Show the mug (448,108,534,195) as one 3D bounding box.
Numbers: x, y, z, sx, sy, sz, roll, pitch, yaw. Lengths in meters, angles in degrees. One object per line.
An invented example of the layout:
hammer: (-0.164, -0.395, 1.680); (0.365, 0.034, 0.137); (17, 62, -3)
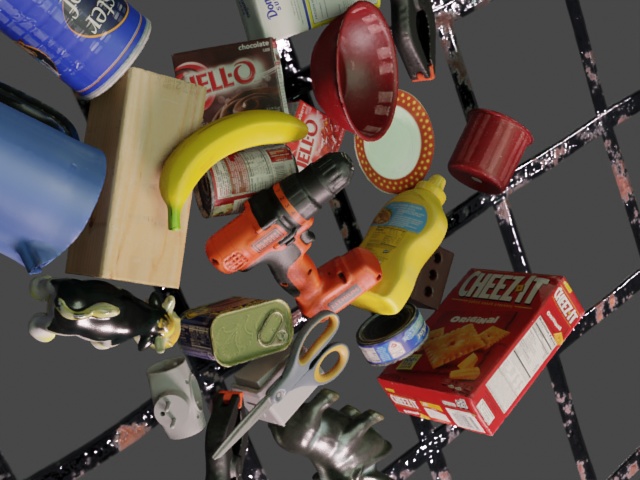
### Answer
mug: (0.219, -0.107, 1.386); (0.081, 0.093, 0.117); (-63, 159, -11)

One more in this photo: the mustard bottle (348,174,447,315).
mustard bottle: (0.099, -0.002, 1.286); (0.058, 0.096, 0.191); (49, 64, -36)

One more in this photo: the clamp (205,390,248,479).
clamp: (-0.107, 0.251, 1.153); (0.120, 0.039, 0.171); (9, 79, -79)

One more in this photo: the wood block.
wood block: (-0.187, -0.061, 1.080); (0.090, 0.091, 0.206); (11, 85, -36)

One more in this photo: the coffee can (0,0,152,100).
coffee can: (-0.248, -0.217, 1.024); (0.140, 0.103, 0.102); (40, 69, -30)

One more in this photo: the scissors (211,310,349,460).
scissors: (-0.033, 0.168, 1.163); (0.201, 0.016, 0.096); (-56, 136, -8)

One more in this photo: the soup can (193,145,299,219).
soup can: (-0.080, -0.064, 1.157); (0.102, 0.069, 0.068); (-10, 97, -21)

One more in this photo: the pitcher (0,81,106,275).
pitcher: (-0.326, -0.085, 0.967); (0.242, 0.149, 0.145); (31, 88, -29)

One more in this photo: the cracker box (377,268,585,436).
cracker box: (0.197, 0.130, 1.320); (0.213, 0.164, 0.072); (-47, 118, -25)

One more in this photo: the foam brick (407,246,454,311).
foam brick: (0.125, 0.043, 1.334); (0.052, 0.051, 0.078); (24, 77, -34)

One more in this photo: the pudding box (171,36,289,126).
pudding box: (-0.095, -0.163, 1.140); (0.113, 0.039, 0.090); (-9, 99, 6)

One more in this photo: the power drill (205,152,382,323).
power drill: (-0.008, 0.001, 1.168); (0.184, 0.057, 0.187); (-35, 135, 11)

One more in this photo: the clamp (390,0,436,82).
clamp: (0.104, -0.295, 1.297); (0.164, 0.036, 0.210); (-29, 114, -58)

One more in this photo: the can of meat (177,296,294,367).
can of meat: (-0.094, 0.096, 1.155); (0.101, 0.084, 0.057); (-14, 99, -35)

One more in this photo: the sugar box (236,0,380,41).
sugar box: (-0.015, -0.290, 1.228); (0.175, 0.048, 0.093); (-23, 107, -30)

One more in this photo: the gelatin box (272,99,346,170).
gelatin box: (-0.016, -0.107, 1.241); (0.073, 0.030, 0.089); (27, 76, -33)

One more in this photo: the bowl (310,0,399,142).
bowl: (0.034, -0.192, 1.232); (0.161, 0.055, 0.162); (2, 88, -61)

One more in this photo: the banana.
banana: (-0.094, -0.089, 1.069); (0.197, 0.037, 0.069); (-38, 122, -29)

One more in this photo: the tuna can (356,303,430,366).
tuna can: (0.087, 0.113, 1.287); (0.086, 0.086, 0.033); (-40, 112, -28)
